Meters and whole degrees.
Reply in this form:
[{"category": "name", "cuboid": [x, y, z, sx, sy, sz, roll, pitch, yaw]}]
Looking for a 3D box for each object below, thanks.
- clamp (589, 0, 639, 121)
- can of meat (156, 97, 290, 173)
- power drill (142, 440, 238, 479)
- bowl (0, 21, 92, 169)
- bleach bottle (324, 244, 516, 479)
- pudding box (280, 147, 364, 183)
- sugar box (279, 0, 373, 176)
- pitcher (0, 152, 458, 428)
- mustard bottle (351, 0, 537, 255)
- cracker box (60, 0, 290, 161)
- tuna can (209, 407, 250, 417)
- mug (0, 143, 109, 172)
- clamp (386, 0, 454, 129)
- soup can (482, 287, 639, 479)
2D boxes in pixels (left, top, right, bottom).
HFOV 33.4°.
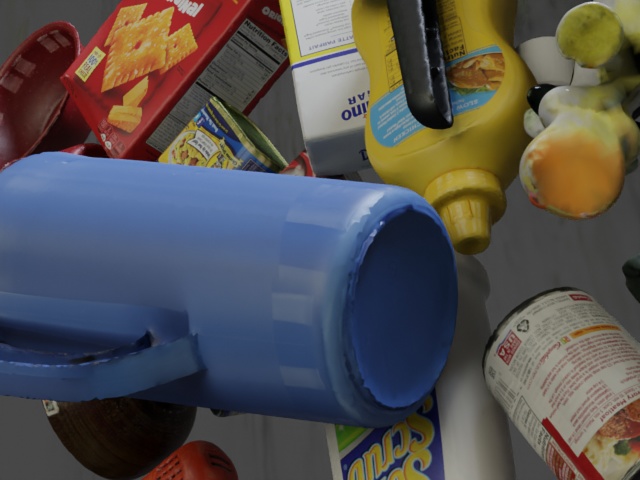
[{"category": "clamp", "cuboid": [0.179, -0.140, 0.574, 0.171, 0.039, 0.120, -55, 33, -5]}, {"category": "can of meat", "cuboid": [-0.073, -0.043, 0.755, 0.084, 0.057, 0.102, -48, 42, 10]}, {"category": "power drill", "cuboid": [-0.107, 0.234, 0.621, 0.185, 0.057, 0.188, -43, 43, 18]}, {"category": "bowl", "cuboid": [-0.252, -0.118, 0.980, 0.162, 0.055, 0.162, -24, 52, 34]}, {"category": "bleach bottle", "cuboid": [0.057, 0.129, 0.518, 0.103, 0.068, 0.251, -31, 50, 29]}, {"category": "pudding box", "cuboid": [-0.005, 0.001, 0.672, 0.090, 0.039, 0.113, -45, 43, 16]}, {"category": "sugar box", "cuboid": [0.026, -0.125, 0.689, 0.093, 0.048, 0.176, -12, 55, 4]}, {"category": "pitcher", "cuboid": [-0.064, 0.028, 0.530, 0.243, 0.144, 0.149, 4, 70, 37]}, {"category": "mustard bottle", "cuboid": [0.069, -0.075, 0.573, 0.096, 0.058, 0.191, -22, 51, 25]}, {"category": "cracker box", "cuboid": [-0.099, -0.160, 0.840, 0.214, 0.072, 0.164, -50, 42, 10]}, {"category": "tuna can", "cuboid": [-0.053, 0.064, 0.652, 0.086, 0.033, 0.086, 173, 90, -73]}, {"category": "mug", "cuboid": [-0.195, -0.036, 0.861, 0.082, 0.093, 0.117, -13, 22, 34]}, {"category": "clamp", "cuboid": [0.049, -0.152, 0.570, 0.210, 0.036, 0.164, 32, 81, 40]}, {"category": "soup can", "cuboid": [0.125, 0.076, 0.475, 0.068, 0.068, 0.102, -49, 41, 12]}]
